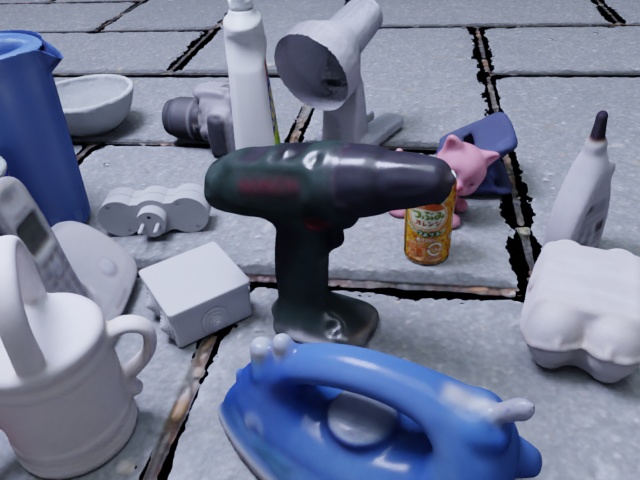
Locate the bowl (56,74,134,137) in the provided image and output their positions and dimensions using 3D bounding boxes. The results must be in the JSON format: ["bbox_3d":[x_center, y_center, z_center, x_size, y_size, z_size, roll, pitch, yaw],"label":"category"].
[{"bbox_3d":[-0.399,-0.225,0.990,0.167,0.075,0.167,-2,36,2],"label":"bowl"}]

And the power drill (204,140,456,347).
[{"bbox_3d":[0.005,0.002,0.523,0.229,0.209,0.076,13,39,23],"label":"power drill"}]

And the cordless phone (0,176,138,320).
[{"bbox_3d":[-0.255,0.006,0.560,0.094,0.185,0.147,-3,36,2],"label":"cordless phone"}]

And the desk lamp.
[{"bbox_3d":[0.035,-0.238,0.851,0.117,0.214,0.204,19,41,28],"label":"desk lamp"}]

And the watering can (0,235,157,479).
[{"bbox_3d":[-0.219,0.088,0.435,0.173,0.194,0.100,-29,42,-30],"label":"watering can"}]

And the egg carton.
[{"bbox_3d":[0.249,0.060,0.539,0.107,0.069,0.150,11,38,20],"label":"egg carton"}]

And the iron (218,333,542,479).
[{"bbox_3d":[0.023,0.125,0.408,0.257,0.142,0.119,14,39,23],"label":"iron"}]

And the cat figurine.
[{"bbox_3d":[0.149,-0.082,0.706,0.127,0.118,0.067,13,39,22],"label":"cat figurine"}]

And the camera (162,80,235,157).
[{"bbox_3d":[-0.176,-0.211,0.929,0.136,0.101,0.143,7,37,15],"label":"camera"}]

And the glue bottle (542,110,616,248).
[{"bbox_3d":[0.283,-0.056,0.609,0.078,0.173,0.037,-26,41,-28],"label":"glue bottle"}]

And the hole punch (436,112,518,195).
[{"bbox_3d":[0.208,-0.116,0.771,0.101,0.091,0.108,0,36,5],"label":"hole punch"}]
